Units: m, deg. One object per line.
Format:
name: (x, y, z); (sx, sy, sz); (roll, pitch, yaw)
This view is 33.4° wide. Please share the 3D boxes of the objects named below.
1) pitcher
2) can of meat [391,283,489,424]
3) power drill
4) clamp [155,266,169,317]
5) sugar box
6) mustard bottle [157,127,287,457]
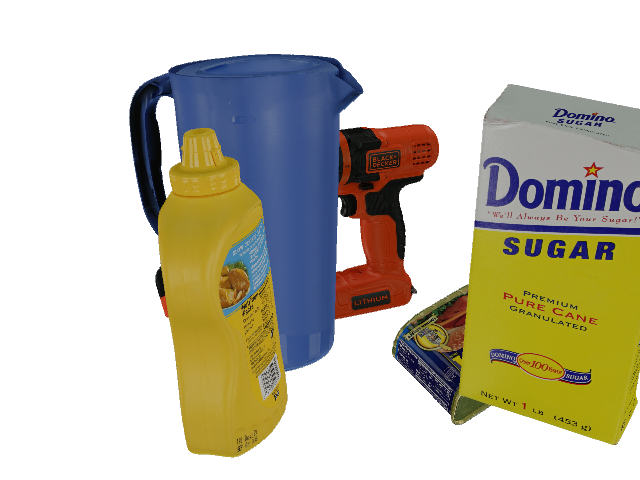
pitcher: (-0.056, -0.025, 0.848); (0.144, 0.243, 0.149); (-11, 19, -29)
can of meat: (0.124, 0.093, 0.902); (0.102, 0.057, 0.084); (-27, 52, -27)
power drill: (0.027, -0.018, 1.044); (0.184, 0.188, 0.057); (-9, 27, -20)
clamp: (-0.131, 0.024, 1.241); (0.120, 0.039, 0.171); (-6, 37, 19)
sugar box: (0.125, 0.015, 0.546); (0.093, 0.176, 0.048); (15, 38, 23)
mustard bottle: (-0.060, 0.027, 0.644); (0.058, 0.192, 0.096); (2, 22, 19)
